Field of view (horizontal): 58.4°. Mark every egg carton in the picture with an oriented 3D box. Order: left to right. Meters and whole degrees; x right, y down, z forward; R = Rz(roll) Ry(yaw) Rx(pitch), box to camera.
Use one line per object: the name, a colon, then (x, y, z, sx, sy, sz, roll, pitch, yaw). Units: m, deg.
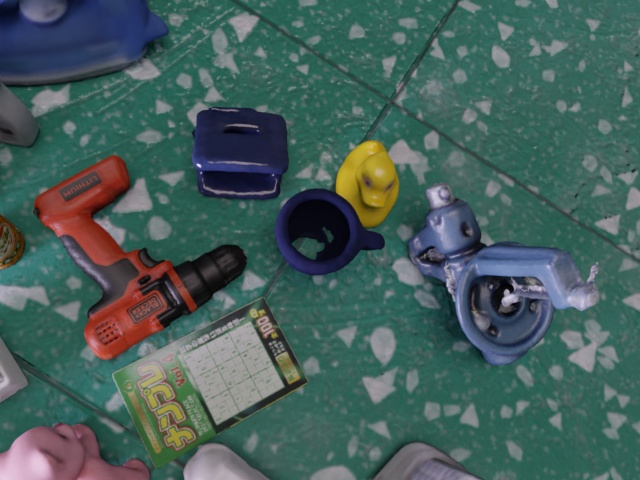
egg carton: (-0.081, 0.277, 0.552, 0.150, 0.069, 0.107, 36, 72, 1)

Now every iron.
iron: (-0.306, -0.253, 0.620, 0.259, 0.141, 0.118, -22, 79, -15)

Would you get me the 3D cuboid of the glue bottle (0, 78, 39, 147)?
glue bottle: (-0.342, -0.149, 0.568, 0.078, 0.173, 0.037, 13, 73, -6)

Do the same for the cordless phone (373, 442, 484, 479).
cordless phone: (0.099, 0.268, 0.527, 0.094, 0.185, 0.148, 42, 72, 3)

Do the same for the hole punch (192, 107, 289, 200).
hole punch: (-0.091, -0.106, 0.645, 0.109, 0.091, 0.101, 1, 74, -10)

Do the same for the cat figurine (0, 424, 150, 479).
cat figurine: (-0.226, 0.211, 0.518, 0.128, 0.117, 0.067, 31, 72, -1)

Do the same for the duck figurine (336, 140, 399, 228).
duck figurine: (0.063, -0.074, 0.668, 0.077, 0.086, 0.104, 8, 73, -8)

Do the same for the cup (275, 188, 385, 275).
cup: (0.006, 0.002, 0.631, 0.118, 0.095, 0.092, 8, 73, -8)

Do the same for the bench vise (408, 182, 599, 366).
bench vise: (0.173, 0.032, 0.588, 0.207, 0.219, 0.122, 43, 72, 3)
